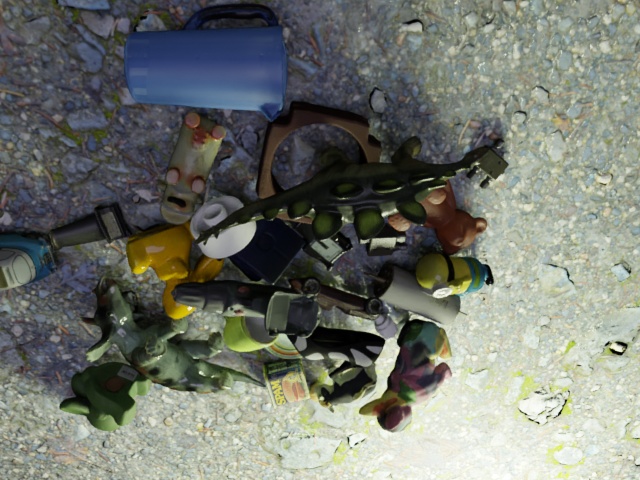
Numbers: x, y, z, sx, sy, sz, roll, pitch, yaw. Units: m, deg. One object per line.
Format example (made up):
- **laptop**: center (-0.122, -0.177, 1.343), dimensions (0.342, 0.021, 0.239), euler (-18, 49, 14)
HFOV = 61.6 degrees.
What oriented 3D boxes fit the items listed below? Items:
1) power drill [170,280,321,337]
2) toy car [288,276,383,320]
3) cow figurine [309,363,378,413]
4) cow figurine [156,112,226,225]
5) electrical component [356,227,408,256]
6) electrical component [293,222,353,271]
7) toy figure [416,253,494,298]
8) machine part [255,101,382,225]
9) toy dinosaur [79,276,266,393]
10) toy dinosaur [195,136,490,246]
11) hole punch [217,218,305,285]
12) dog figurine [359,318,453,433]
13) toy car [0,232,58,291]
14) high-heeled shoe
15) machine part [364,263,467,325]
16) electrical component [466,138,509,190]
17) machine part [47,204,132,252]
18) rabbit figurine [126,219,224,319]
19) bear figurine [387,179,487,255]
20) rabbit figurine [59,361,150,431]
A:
- **power drill**: center (-0.115, 0.114, 0.924), dimensions (0.232, 0.207, 0.086), euler (10, 82, -37)
- **toy car**: center (0.030, 0.118, 1.074), dimensions (0.202, 0.089, 0.053), euler (19, 80, -17)
- **cow figurine**: center (0.049, 0.328, 1.176), dimensions (0.167, 0.098, 0.068), euler (-36, 119, 17)
- **cow figurine**: center (-0.228, -0.119, 0.925), dimensions (0.085, 0.127, 0.194), euler (18, 98, -16)
- **electrical component**: center (0.123, -0.007, 1.055), dimensions (0.102, 0.045, 0.078), euler (-7, 145, -1)
- **electrical component**: center (-0.002, -0.003, 1.037), dimensions (0.119, 0.048, 0.075), euler (37, 105, -21)
- **toy figure**: center (0.266, 0.068, 1.069), dimensions (0.180, 0.089, 0.082), euler (-4, 149, -35)
- **machine part**: center (-0.005, -0.132, 0.953), dimensions (0.201, 0.087, 0.201), euler (9, 116, -11)
- **toy dinosaur**: center (-0.305, 0.238, 1.082), dimensions (0.192, 0.131, 0.404), euler (-16, 132, 33)
- **toy dinosaur**: center (0.043, -0.074, 0.831), dimensions (0.472, 0.199, 0.104), euler (-15, 114, -1)
- **hole punch**: center (-0.104, 0.010, 0.982), dimensions (0.115, 0.092, 0.142), euler (47, 70, -27)
- **dog figurine**: center (0.174, 0.288, 1.106), dimensions (0.219, 0.109, 0.191), euler (-34, 125, -36)
- **toy car**: center (-0.567, 0.049, 0.963), dimensions (0.162, 0.103, 0.109), euler (-3, 117, -4)
- **high-heeled shoe**: center (0.023, 0.183, 1.094), dimensions (0.145, 0.086, 0.248), euler (-38, 115, 2)
- **machine part**: center (0.199, 0.112, 1.101), dimensions (0.243, 0.079, 0.079), euler (24, 111, -16)
- **electrical component**: center (0.326, -0.145, 1.023), dimensions (0.063, 0.021, 0.094), euler (31, 107, -20)
- **machine part**: center (-0.425, -0.017, 0.981), dimensions (0.139, 0.039, 0.084), euler (-19, 126, -6)
- **rabbit figurine**: center (-0.264, 0.056, 0.996), dimensions (0.162, 0.122, 0.173), euler (-18, 98, -23)
- **bear figurine**: center (0.226, -0.036, 1.008), dimensions (0.120, 0.132, 0.195), euler (-37, 109, 24)
- **rabbit figurine**: center (-0.451, 0.341, 1.115), dimensions (0.159, 0.121, 0.170), euler (19, 127, -12)
